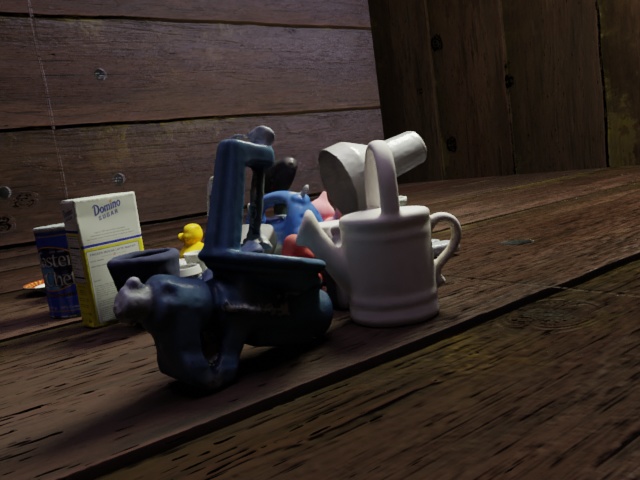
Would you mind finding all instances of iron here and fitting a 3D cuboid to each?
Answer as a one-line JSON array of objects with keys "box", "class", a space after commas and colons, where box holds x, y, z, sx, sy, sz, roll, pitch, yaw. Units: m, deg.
[{"box": [-0.102, -0.045, 1.287, 0.257, 0.141, 0.119, -2, 10, 40], "class": "iron"}]

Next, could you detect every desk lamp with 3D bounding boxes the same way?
[{"box": [0.110, -0.067, 0.949, 0.204, 0.213, 0.117, -11, 8, -21], "class": "desk lamp"}]

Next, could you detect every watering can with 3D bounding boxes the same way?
[{"box": [0.063, -0.010, 0.624, 0.173, 0.194, 0.100, -11, 8, -24], "class": "watering can"}]

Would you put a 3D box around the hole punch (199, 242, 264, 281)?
[{"box": [-0.120, 0.047, 0.785, 0.101, 0.091, 0.108, -9, 7, -9], "class": "hole punch"}]

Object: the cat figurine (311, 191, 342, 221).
[{"box": [0.014, -0.053, 1.324, 0.067, 0.118, 0.127, -12, 8, -31], "class": "cat figurine"}]

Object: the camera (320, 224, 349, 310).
[{"box": [0.053, 0.022, 0.760, 0.143, 0.101, 0.136, -11, 8, -27], "class": "camera"}]

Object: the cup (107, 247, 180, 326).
[{"box": [-0.225, 0.062, 0.763, 0.092, 0.095, 0.117, -9, 7, -7], "class": "cup"}]

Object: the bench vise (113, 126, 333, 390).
[{"box": [-0.075, 0.010, 0.514, 0.121, 0.220, 0.208, -3, 8, 31], "class": "bench vise"}]

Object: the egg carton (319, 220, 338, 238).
[{"box": [0.010, 0.004, 1.073, 0.107, 0.069, 0.150, -8, 7, -2], "class": "egg carton"}]

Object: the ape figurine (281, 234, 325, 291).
[{"box": [-0.027, 0.038, 0.752, 0.076, 0.092, 0.078, -7, 7, 5], "class": "ape figurine"}]

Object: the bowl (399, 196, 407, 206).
[{"box": [0.143, -0.066, 1.466, 0.167, 0.075, 0.167, -8, 7, 1], "class": "bowl"}]

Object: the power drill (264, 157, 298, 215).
[{"box": [-0.091, -0.100, 1.439, 0.076, 0.208, 0.229, -10, 8, -20], "class": "power drill"}]

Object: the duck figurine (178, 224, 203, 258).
[{"box": [-0.284, 0.005, 1.311, 0.104, 0.086, 0.078, -3, 9, 32], "class": "duck figurine"}]

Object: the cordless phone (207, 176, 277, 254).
[{"box": [-0.154, -0.030, 1.051, 0.147, 0.185, 0.094, -3, 9, 33], "class": "cordless phone"}]
